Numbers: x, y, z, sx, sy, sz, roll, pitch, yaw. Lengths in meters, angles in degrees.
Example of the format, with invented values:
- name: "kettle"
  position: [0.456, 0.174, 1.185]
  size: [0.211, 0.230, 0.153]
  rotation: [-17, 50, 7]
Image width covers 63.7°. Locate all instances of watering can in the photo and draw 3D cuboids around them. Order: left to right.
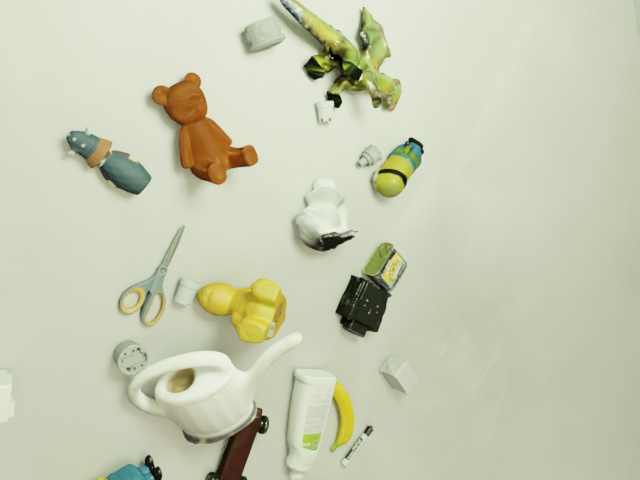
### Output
- name: "watering can"
  position: [-0.179, 0.280, 0.972]
  size: [0.347, 0.106, 0.219]
  rotation: [-14, 130, 4]

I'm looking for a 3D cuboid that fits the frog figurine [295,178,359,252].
- name: "frog figurine"
  position: [0.004, -0.059, 1.181]
  size: [0.138, 0.120, 0.162]
  rotation: [-12, 66, -27]

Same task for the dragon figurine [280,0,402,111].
- name: "dragon figurine"
  position: [0.077, -0.453, 1.210]
  size: [0.404, 0.121, 0.248]
  rotation: [51, 48, -30]
